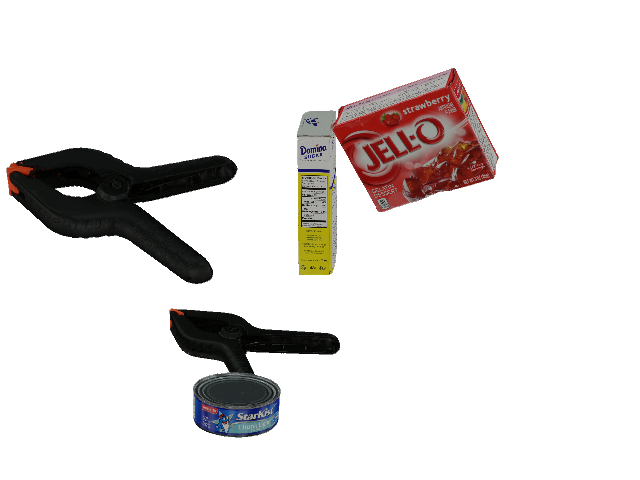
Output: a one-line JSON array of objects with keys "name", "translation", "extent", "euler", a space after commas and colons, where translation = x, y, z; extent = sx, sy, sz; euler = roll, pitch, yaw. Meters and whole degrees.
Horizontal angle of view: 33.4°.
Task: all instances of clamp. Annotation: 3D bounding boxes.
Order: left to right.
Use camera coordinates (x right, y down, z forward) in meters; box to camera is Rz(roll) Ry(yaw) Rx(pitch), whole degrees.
[{"name": "clamp", "translation": [-0.146, -0.037, 0.807], "extent": [0.171, 0.039, 0.120], "euler": [19, 43, 1]}, {"name": "clamp", "translation": [-0.104, 0.125, 1.259], "extent": [0.210, 0.036, 0.164], "euler": [14, 23, 26]}]

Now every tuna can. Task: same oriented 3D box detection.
[{"name": "tuna can", "translation": [-0.082, 0.161, 1.046], "extent": [0.086, 0.034, 0.086], "euler": [3, 14, -1]}]

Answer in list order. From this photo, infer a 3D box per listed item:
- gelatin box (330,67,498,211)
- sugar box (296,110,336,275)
[{"name": "gelatin box", "translation": [0.062, -0.064, 0.704], "extent": [0.089, 0.073, 0.030], "euler": [-16, 30, 27]}, {"name": "sugar box", "translation": [-0.004, -0.056, 1.258], "extent": [0.048, 0.176, 0.093], "euler": [-1, 24, 5]}]
